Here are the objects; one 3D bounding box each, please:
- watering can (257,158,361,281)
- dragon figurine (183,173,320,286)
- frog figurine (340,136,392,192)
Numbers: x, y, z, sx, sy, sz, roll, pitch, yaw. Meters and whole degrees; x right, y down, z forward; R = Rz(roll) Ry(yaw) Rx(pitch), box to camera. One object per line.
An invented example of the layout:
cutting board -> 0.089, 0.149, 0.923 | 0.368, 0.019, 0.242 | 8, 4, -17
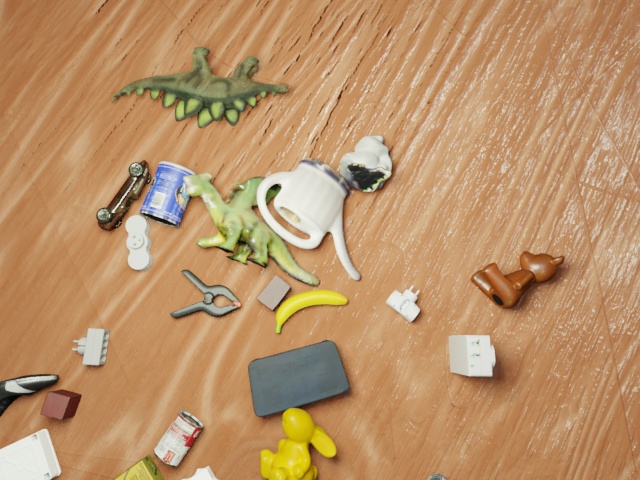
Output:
watering can -> 0.004, -0.066, 1.317 | 0.345, 0.103, 0.228 | 36, 69, -14
dragon figurine -> -0.162, -0.054, 1.310 | 0.409, 0.121, 0.246 | 22, 70, -15
frog figurine -> 0.122, -0.208, 1.371 | 0.137, 0.120, 0.163 | -3, 42, 5
